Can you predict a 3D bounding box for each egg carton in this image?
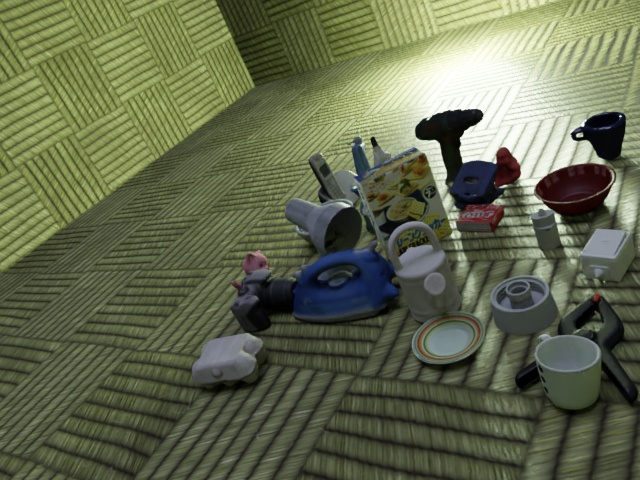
[{"bbox_3d":[-0.187,0.250,1.171,0.150,0.069,0.107,-14,28,22],"label":"egg carton"}]

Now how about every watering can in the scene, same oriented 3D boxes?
[{"bbox_3d":[0.193,0.054,1.062,0.101,0.194,0.172,-34,28,-18],"label":"watering can"}]

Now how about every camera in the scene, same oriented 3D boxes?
[{"bbox_3d":[-0.115,0.125,1.304,0.136,0.101,0.143,-7,32,33],"label":"camera"}]

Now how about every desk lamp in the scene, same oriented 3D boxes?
[{"bbox_3d":[0.012,0.005,1.288,0.118,0.214,0.202,-40,30,-27],"label":"desk lamp"}]

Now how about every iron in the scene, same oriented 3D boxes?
[{"bbox_3d":[0.034,0.086,1.201,0.257,0.142,0.118,-15,28,19],"label":"iron"}]

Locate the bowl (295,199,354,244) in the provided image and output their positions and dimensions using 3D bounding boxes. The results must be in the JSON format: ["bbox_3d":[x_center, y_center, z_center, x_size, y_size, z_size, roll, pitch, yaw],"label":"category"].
[{"bbox_3d":[0.023,-0.035,1.508,0.167,0.075,0.167,-20,27,11],"label":"bowl"}]

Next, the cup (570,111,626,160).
[{"bbox_3d":[0.641,-0.229,1.311,0.117,0.095,0.091,-16,28,18],"label":"cup"}]

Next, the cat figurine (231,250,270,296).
[{"bbox_3d":[-0.166,0.086,1.400,0.067,0.118,0.128,5,39,45],"label":"cat figurine"}]

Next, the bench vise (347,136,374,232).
[{"bbox_3d":[0.134,-0.146,1.452,0.121,0.220,0.207,-23,26,5],"label":"bench vise"}]

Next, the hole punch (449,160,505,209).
[{"bbox_3d":[0.371,-0.131,1.367,0.101,0.091,0.108,-39,30,-26],"label":"hole punch"}]

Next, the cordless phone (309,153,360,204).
[{"bbox_3d":[0.045,-0.180,1.632,0.093,0.185,0.148,-1,35,40],"label":"cordless phone"}]

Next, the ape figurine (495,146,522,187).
[{"bbox_3d":[0.450,-0.183,1.394,0.076,0.092,0.077,-39,29,-25],"label":"ape figurine"}]

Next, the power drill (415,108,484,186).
[{"bbox_3d":[0.346,-0.239,1.455,0.076,0.209,0.228,-37,29,-23],"label":"power drill"}]

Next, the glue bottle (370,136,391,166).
[{"bbox_3d":[0.175,-0.210,1.588,0.078,0.173,0.037,-26,26,-1],"label":"glue bottle"}]
